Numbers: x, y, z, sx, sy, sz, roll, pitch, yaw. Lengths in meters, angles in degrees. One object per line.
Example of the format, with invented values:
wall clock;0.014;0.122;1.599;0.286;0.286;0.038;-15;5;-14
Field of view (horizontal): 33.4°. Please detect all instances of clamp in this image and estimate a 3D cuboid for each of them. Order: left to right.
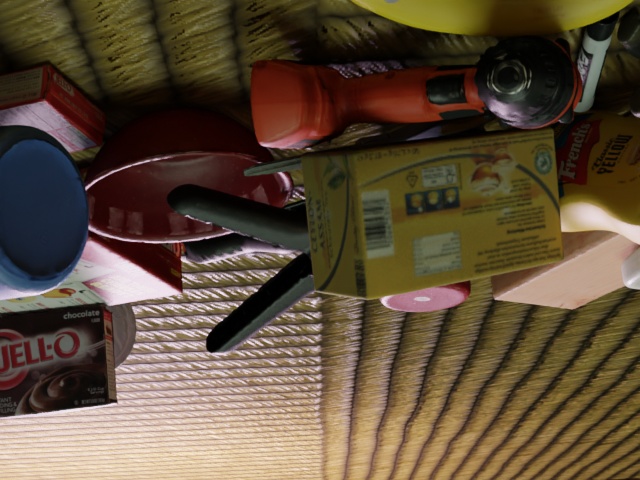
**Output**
clamp;-0.056;-0.005;0.888;0.172;0.039;0.120;-15;-175;28
clamp;-0.005;0.001;0.782;0.210;0.036;0.164;-17;134;1

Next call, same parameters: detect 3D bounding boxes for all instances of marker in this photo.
marker;0.179;-0.120;0.702;0.020;0.020;0.121;-4;159;4

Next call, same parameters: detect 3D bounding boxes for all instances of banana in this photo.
banana;0.095;-0.145;0.608;0.197;0.037;0.070;-2;149;-3

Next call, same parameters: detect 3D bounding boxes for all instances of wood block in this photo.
wood block;0.233;-0.019;0.873;0.090;0.090;0.206;7;157;-24

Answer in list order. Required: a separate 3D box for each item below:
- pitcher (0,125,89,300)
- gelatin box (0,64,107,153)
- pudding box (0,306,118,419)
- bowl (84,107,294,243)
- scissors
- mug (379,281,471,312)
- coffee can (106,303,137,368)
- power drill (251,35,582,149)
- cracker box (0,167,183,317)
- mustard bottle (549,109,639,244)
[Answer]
pitcher;-0.275;-0.014;0.731;0.243;0.149;0.145;-4;142;28
gelatin box;-0.203;-0.085;0.732;0.089;0.030;0.073;-9;156;18
pudding box;-0.242;0.111;0.960;0.113;0.090;0.039;-7;168;1
bowl;-0.102;-0.052;0.782;0.162;0.055;0.162;-7;160;-3
scissors;0.051;-0.075;0.746;0.201;0.016;0.096;-6;156;-37
mug;0.091;0.011;0.941;0.093;0.081;0.117;-2;159;-1
coffee can;-0.271;0.101;1.102;0.102;0.103;0.141;16;152;-40
power drill;0.058;-0.087;0.633;0.188;0.057;0.184;-1;-176;19
cracker box;-0.248;0.011;0.916;0.214;0.072;0.164;-10;160;16
mustard bottle;0.196;-0.049;0.763;0.058;0.096;0.192;39;165;-32
